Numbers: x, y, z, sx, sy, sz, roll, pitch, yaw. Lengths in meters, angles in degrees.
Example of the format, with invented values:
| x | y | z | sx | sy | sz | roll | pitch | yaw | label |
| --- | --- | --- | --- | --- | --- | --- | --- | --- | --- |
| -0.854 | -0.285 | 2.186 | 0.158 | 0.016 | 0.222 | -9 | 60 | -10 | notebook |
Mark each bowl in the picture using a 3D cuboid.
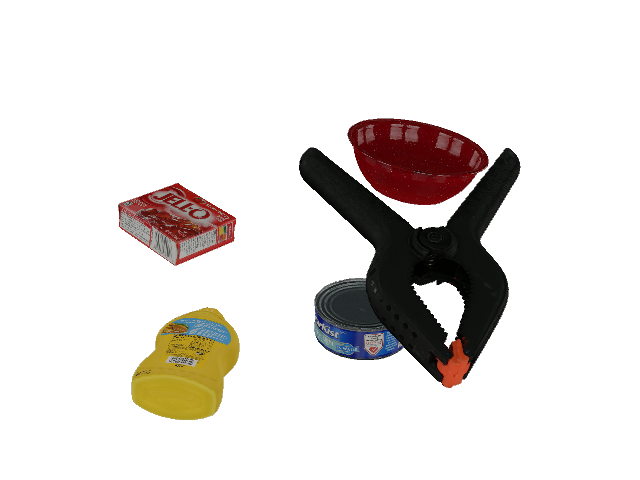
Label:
| x | y | z | sx | sy | sz | roll | pitch | yaw | label |
| --- | --- | --- | --- | --- | --- | --- | --- | --- | --- |
| 0.105 | -0.084 | 1.209 | 0.162 | 0.055 | 0.162 | 9 | 27 | -5 | bowl |

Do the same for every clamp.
| x | y | z | sx | sy | sz | roll | pitch | yaw | label |
| --- | --- | --- | --- | --- | --- | --- | --- | --- | --- |
| 0.064 | 0.006 | 0.731 | 0.164 | 0.210 | 0.036 | 4 | -43 | -2 | clamp |

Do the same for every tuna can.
| x | y | z | sx | sy | sz | roll | pitch | yaw | label |
| --- | --- | --- | --- | --- | --- | --- | --- | --- | --- |
| 0.037 | 0.068 | 0.933 | 0.086 | 0.034 | 0.086 | 1 | 28 | -1 | tuna can |

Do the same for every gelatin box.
| x | y | z | sx | sy | sz | roll | pitch | yaw | label |
| --- | --- | --- | --- | --- | --- | --- | --- | --- | --- |
| -0.136 | -0.018 | 1.007 | 0.089 | 0.030 | 0.073 | 31 | 38 | 34 | gelatin box |

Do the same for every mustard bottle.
| x | y | z | sx | sy | sz | roll | pitch | yaw | label |
| --- | --- | --- | --- | --- | --- | --- | --- | --- | --- |
| -0.144 | 0.129 | 1.216 | 0.096 | 0.058 | 0.191 | 6 | 25 | 6 | mustard bottle |
